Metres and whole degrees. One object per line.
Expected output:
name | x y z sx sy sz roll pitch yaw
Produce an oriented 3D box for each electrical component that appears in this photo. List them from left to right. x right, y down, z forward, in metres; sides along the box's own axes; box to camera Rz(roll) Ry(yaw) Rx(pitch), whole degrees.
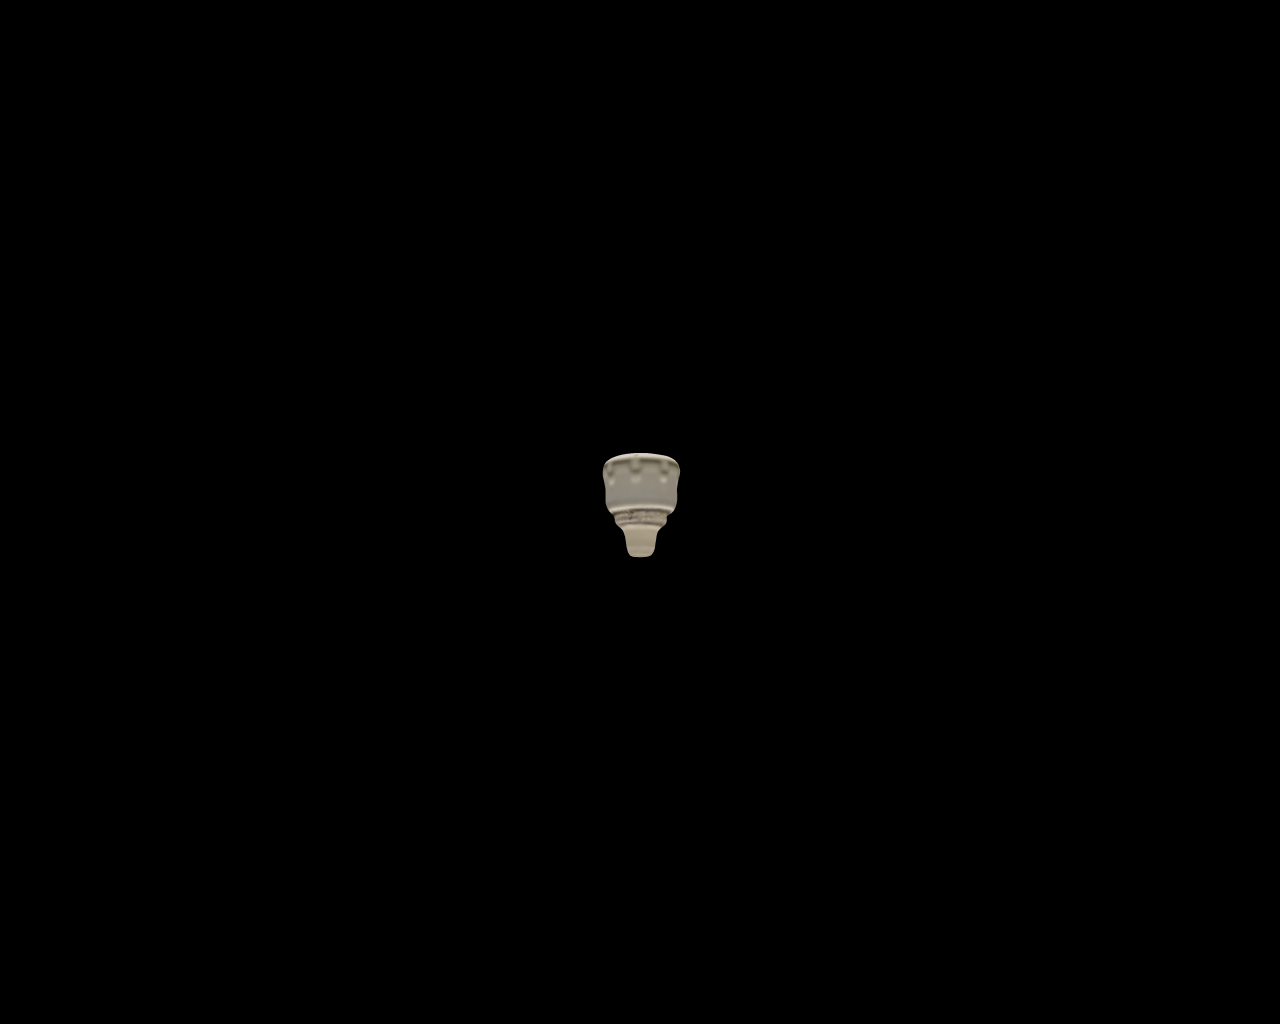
electrical component | 0.001 -0.003 0.650 0.048 0.062 0.048 0 -11 0
